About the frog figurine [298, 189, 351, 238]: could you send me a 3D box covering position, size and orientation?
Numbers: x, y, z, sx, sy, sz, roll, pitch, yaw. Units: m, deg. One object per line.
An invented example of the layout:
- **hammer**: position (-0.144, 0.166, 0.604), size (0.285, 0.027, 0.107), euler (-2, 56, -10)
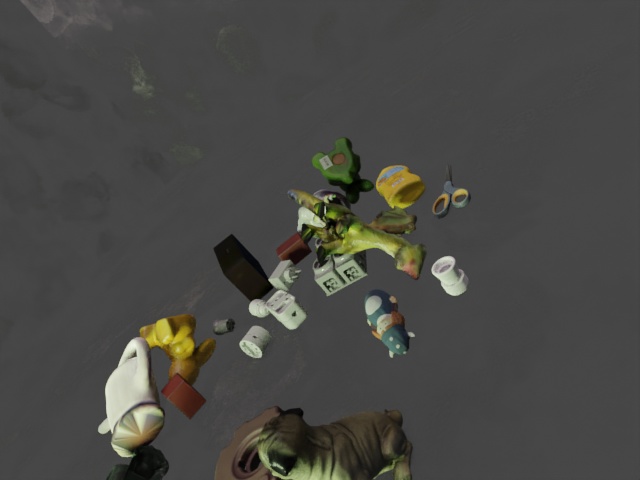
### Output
- **frog figurine**: position (0.004, -0.069, 1.375), size (0.138, 0.123, 0.158), euler (-13, 1, -27)

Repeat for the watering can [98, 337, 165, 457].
- **watering can**: position (-0.439, 0.391, 1.177), size (0.229, 0.104, 0.342), euler (53, 125, 47)

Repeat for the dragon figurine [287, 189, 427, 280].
- **dragon figurine**: position (0.094, -0.037, 1.134), size (0.243, 0.120, 0.418), euler (-2, 29, -22)
